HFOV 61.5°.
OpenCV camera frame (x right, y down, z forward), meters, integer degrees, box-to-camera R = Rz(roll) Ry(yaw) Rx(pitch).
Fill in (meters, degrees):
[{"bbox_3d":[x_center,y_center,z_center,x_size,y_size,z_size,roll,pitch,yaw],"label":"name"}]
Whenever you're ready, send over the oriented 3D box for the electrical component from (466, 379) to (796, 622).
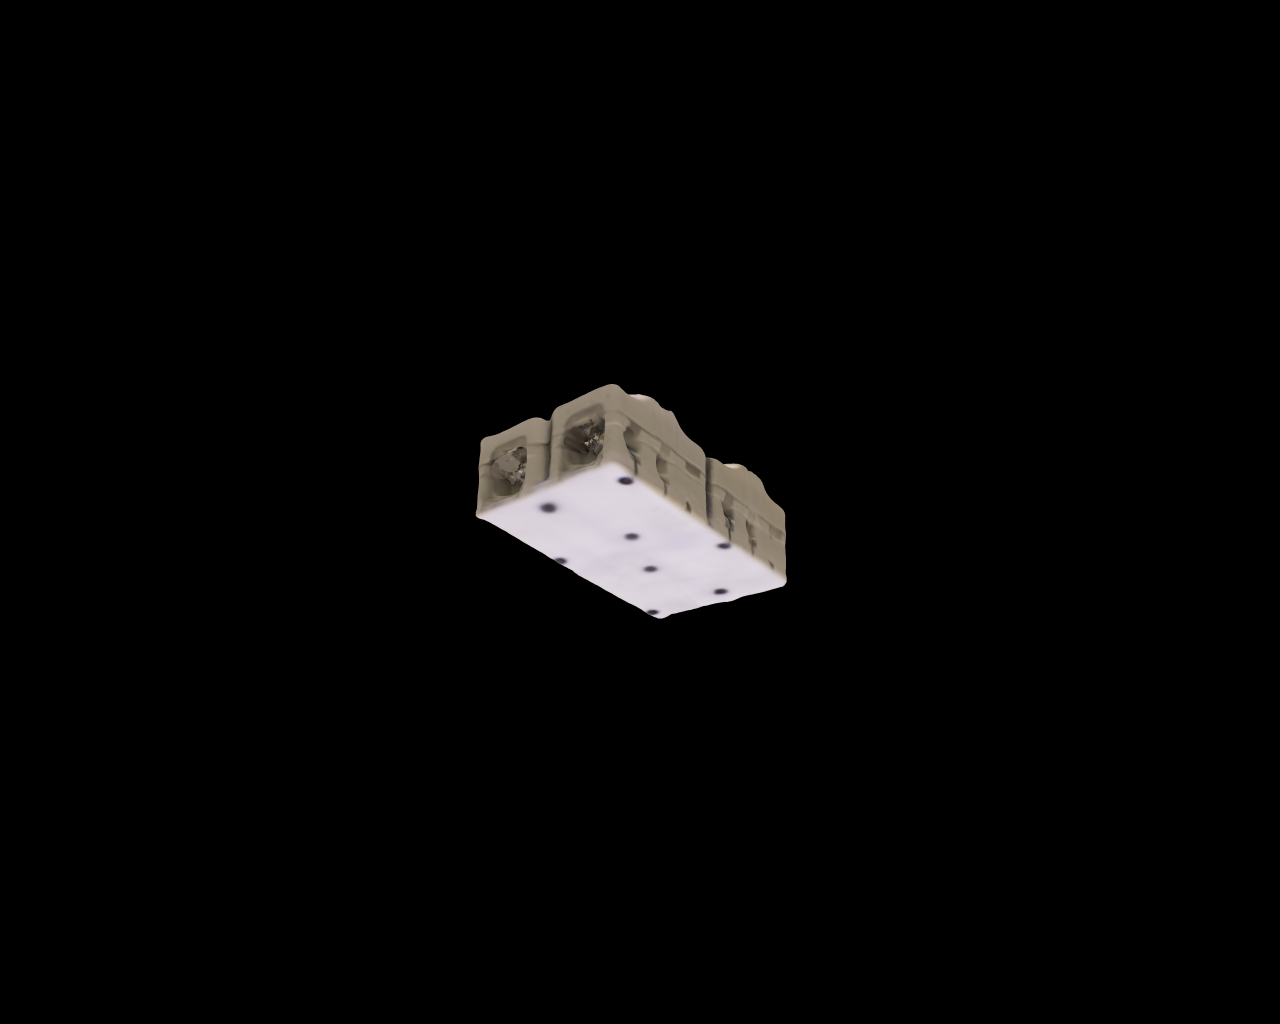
[{"bbox_3d":[0.001,-0.003,0.650,0.105,0.060,0.186,-19,-34,31],"label":"electrical component"}]
